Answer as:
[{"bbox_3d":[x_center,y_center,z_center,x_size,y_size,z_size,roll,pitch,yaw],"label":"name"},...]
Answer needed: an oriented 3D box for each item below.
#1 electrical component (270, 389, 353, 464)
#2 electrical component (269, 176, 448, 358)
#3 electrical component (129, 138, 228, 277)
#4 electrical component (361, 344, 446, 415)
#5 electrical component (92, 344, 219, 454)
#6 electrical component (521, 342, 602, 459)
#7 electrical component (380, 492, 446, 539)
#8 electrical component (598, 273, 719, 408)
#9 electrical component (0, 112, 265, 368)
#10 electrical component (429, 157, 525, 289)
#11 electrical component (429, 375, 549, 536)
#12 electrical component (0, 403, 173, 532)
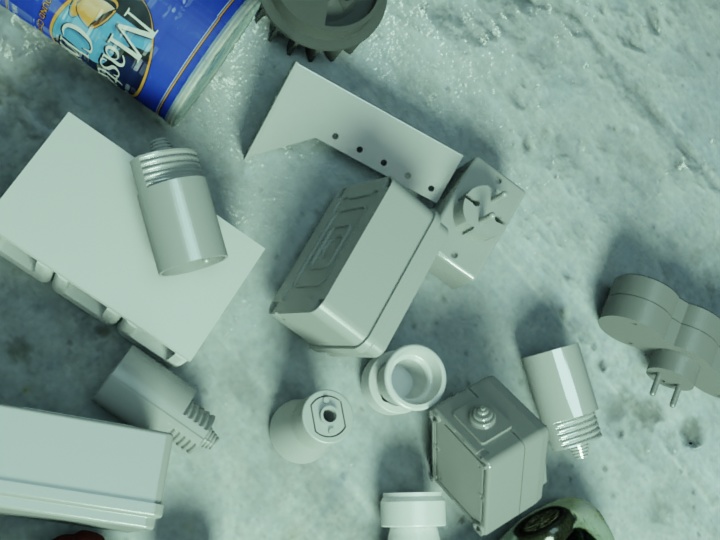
[{"bbox_3d":[-0.030,0.101,0.707,0.044,0.065,0.044,6,71,-19],"label":"electrical component"},{"bbox_3d":[0.000,0.000,0.731,0.057,0.078,0.113,39,68,-24],"label":"electrical component"},{"bbox_3d":[-0.112,-0.041,0.654,0.043,0.043,0.081,-14,84,-21],"label":"electrical component"},{"bbox_3d":[0.029,0.076,0.740,0.045,0.055,0.045,4,78,-19],"label":"electrical component"},{"bbox_3d":[-0.126,0.089,0.690,0.081,0.043,0.043,37,70,-9],"label":"electrical component"},{"bbox_3d":[0.150,0.098,0.785,0.043,0.043,0.081,-14,83,-21],"label":"electrical component"},{"bbox_3d":[0.036,0.178,0.727,0.045,0.045,0.055,3,77,-19],"label":"electrical component"},{"bbox_3d":[0.241,0.067,0.818,0.138,0.052,0.073,30,70,-11],"label":"electrical component"},{"bbox_3d":[-0.152,-0.015,0.693,0.150,0.062,0.089,35,70,-9],"label":"electrical component"},{"bbox_3d":[0.084,-0.038,0.772,0.047,0.076,0.083,35,70,-9],"label":"electrical component"},{"bbox_3d":[0.089,0.119,0.724,0.061,0.096,0.062,-26,48,-22],"label":"electrical component"},{"bbox_3d":[-0.174,0.118,0.632,0.109,0.109,0.056,13,72,-16],"label":"electrical component"}]
